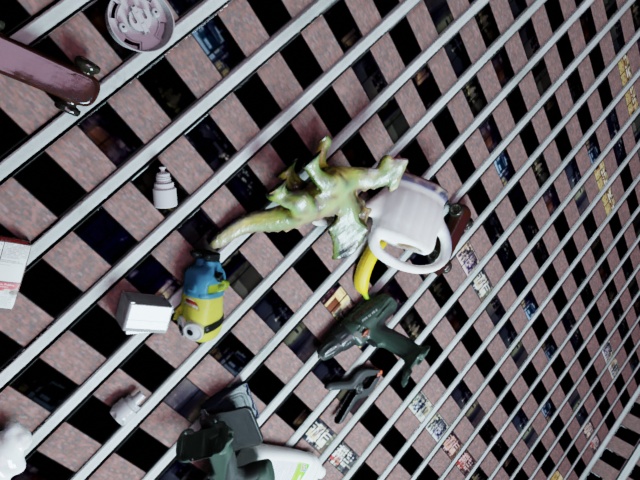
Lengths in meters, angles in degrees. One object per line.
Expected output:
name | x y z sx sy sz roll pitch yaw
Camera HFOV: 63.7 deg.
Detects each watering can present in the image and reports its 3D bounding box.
watering can | 0.164 -0.059 1.178 0.346 0.103 0.227 23 75 -15

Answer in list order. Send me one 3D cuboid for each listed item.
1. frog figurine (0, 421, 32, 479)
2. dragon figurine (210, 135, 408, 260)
frog figurine | -0.533 0.378 0.819 0.160 0.123 0.136 -31 100 -11
dragon figurine | 0.003 -0.053 1.051 0.410 0.124 0.240 -41 112 1
